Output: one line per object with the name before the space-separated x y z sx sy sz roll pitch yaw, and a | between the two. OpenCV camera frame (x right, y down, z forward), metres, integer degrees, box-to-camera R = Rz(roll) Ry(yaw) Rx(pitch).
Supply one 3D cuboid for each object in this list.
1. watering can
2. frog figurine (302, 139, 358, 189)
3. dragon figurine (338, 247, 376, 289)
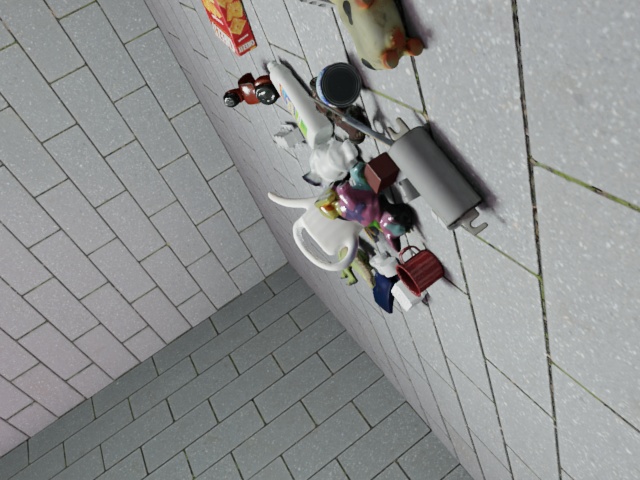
watering can | 0.005 -0.076 1.500 0.352 0.224 0.103 52 -175 24
frog figurine | 0.043 -0.204 1.310 0.138 0.124 0.156 41 130 14
dragon figurine | 0.089 0.009 1.682 0.412 0.122 0.241 -151 37 -78
